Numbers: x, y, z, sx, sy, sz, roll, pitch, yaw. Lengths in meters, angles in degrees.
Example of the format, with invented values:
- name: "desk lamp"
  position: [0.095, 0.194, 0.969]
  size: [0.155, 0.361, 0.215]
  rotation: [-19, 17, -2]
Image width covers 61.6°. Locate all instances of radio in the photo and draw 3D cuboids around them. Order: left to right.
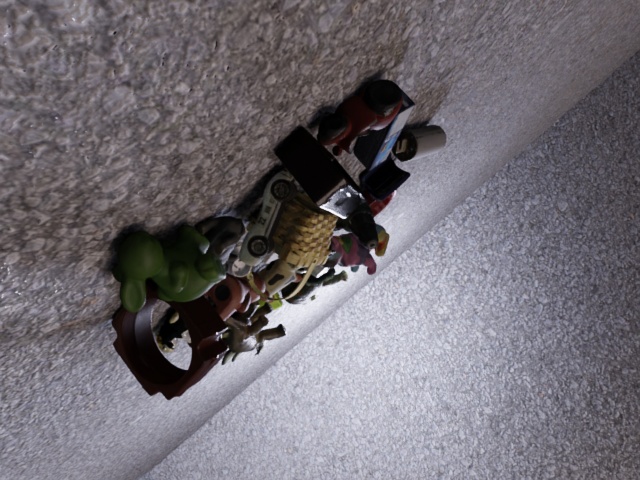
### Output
- name: "radio"
  position: [0.011, -0.119, 1.022]
  size: [0.073, 0.131, 0.229]
  rotation: [-41, 166, 10]

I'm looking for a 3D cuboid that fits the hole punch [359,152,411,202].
- name: "hole punch"
  position: [0.173, -0.159, 1.423]
  size: [0.142, 0.092, 0.115]
  rotation: [-44, 170, 1]

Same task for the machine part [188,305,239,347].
- name: "machine part"
  position: [-0.291, 0.218, 1.454]
  size: [0.179, 0.056, 0.179]
  rotation: [-36, 166, -11]

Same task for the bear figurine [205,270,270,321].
- name: "bear figurine"
  position: [-0.208, 0.126, 1.264]
  size: [0.132, 0.120, 0.196]
  rotation: [-38, 172, 8]

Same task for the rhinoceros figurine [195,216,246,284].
- name: "rhinoceros figurine"
  position: [-0.208, 0.023, 1.040]
  size: [0.112, 0.073, 0.190]
  rotation: [-41, 169, -48]

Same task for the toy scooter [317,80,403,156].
- name: "toy scooter"
  position: [0.070, -0.214, 0.999]
  size: [0.184, 0.075, 0.135]
  rotation: [-33, 165, -14]

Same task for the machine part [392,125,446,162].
- name: "machine part"
  position: [0.254, -0.247, 1.370]
  size: [0.243, 0.079, 0.079]
  rotation: [-25, 160, -50]

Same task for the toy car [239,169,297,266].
- name: "toy car"
  position: [-0.097, -0.044, 1.028]
  size: [0.073, 0.056, 0.201]
  rotation: [-32, 145, -82]

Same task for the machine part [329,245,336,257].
- name: "machine part"
  position: [-0.003, -0.004, 1.377]
  size: [0.084, 0.139, 0.039]
  rotation: [-40, 131, 18]

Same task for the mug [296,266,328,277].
- name: "mug"
  position: [-0.030, 0.056, 1.518]
  size: [0.109, 0.107, 0.080]
  rotation: [-34, 164, -31]

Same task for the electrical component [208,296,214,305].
- name: "electrical component"
  position: [-0.251, 0.132, 1.352]
  size: [0.063, 0.021, 0.094]
  rotation: [-30, 164, -33]

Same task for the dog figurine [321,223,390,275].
- name: "dog figurine"
  position: [0.076, 0.005, 1.490]
  size: [0.219, 0.109, 0.191]
  rotation: [32, 79, -39]

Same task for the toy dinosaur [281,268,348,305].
- name: "toy dinosaur"
  position: [-0.054, 0.142, 1.729]
  size: [0.192, 0.131, 0.404]
  rotation: [-8, 152, -43]

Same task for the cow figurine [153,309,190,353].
- name: "cow figurine"
  position: [-0.339, 0.209, 1.267]
  size: [0.167, 0.068, 0.098]
  rotation: [-46, 159, 13]

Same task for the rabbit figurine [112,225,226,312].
- name: "rabbit figurine"
  position: [-0.270, 0.036, 0.883]
  size: [0.159, 0.121, 0.170]
  rotation: [-36, 149, 12]

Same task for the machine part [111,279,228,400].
- name: "machine part"
  position: [-0.290, 0.185, 1.040]
  size: [0.201, 0.201, 0.087]
  rotation: [-47, 167, 25]

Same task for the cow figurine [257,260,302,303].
- name: "cow figurine"
  position: [-0.106, 0.079, 1.417]
  size: [0.195, 0.085, 0.127]
  rotation: [-37, 154, 11]

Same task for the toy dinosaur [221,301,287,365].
- name: "toy dinosaur"
  position: [-0.202, 0.260, 1.486]
  size: [0.198, 0.105, 0.470]
  rotation: [-31, 156, 2]

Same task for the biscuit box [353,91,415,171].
- name: "biscuit box"
  position: [0.129, -0.230, 1.129]
  size: [0.059, 0.063, 0.202]
  rotation: [-34, 166, -25]

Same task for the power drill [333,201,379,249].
- name: "power drill"
  position: [0.031, -0.028, 1.271]
  size: [0.207, 0.232, 0.086]
  rotation: [-33, 130, 23]
